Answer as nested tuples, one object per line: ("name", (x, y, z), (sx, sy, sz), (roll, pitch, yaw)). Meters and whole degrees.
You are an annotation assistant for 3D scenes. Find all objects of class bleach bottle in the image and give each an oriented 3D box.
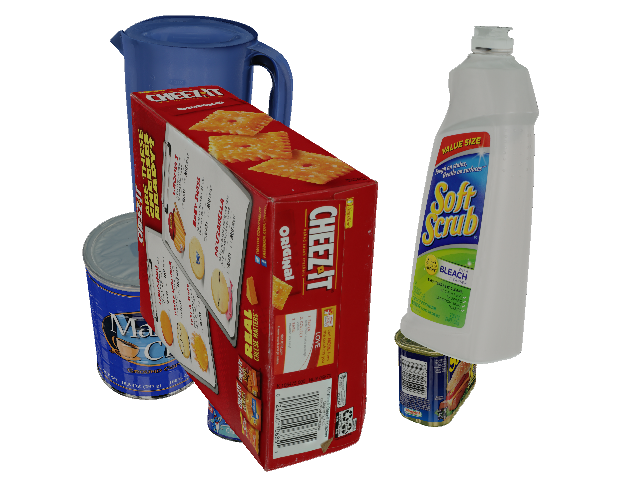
("bleach bottle", (0.118, -0.038, 0.825), (0.067, 0.251, 0.103), (-7, 16, -34))

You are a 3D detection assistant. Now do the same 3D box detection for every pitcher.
("pitcher", (-0.123, -0.098, 1.079), (0.144, 0.243, 0.149), (-11, 28, -28))

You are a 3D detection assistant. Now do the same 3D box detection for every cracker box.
("cracker box", (-0.048, 0.010, 0.650), (0.072, 0.164, 0.214), (-10, 26, -26))

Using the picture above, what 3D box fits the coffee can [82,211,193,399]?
("coffee can", (-0.157, 0.059, 0.965), (0.103, 0.140, 0.103), (2, 40, -2))

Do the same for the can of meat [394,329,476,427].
("can of meat", (0.111, 0.114, 1.005), (0.058, 0.084, 0.101), (11, 28, 26))

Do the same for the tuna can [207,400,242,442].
("tuna can", (-0.077, 0.183, 1.130), (0.086, 0.034, 0.086), (5, 12, -1))
